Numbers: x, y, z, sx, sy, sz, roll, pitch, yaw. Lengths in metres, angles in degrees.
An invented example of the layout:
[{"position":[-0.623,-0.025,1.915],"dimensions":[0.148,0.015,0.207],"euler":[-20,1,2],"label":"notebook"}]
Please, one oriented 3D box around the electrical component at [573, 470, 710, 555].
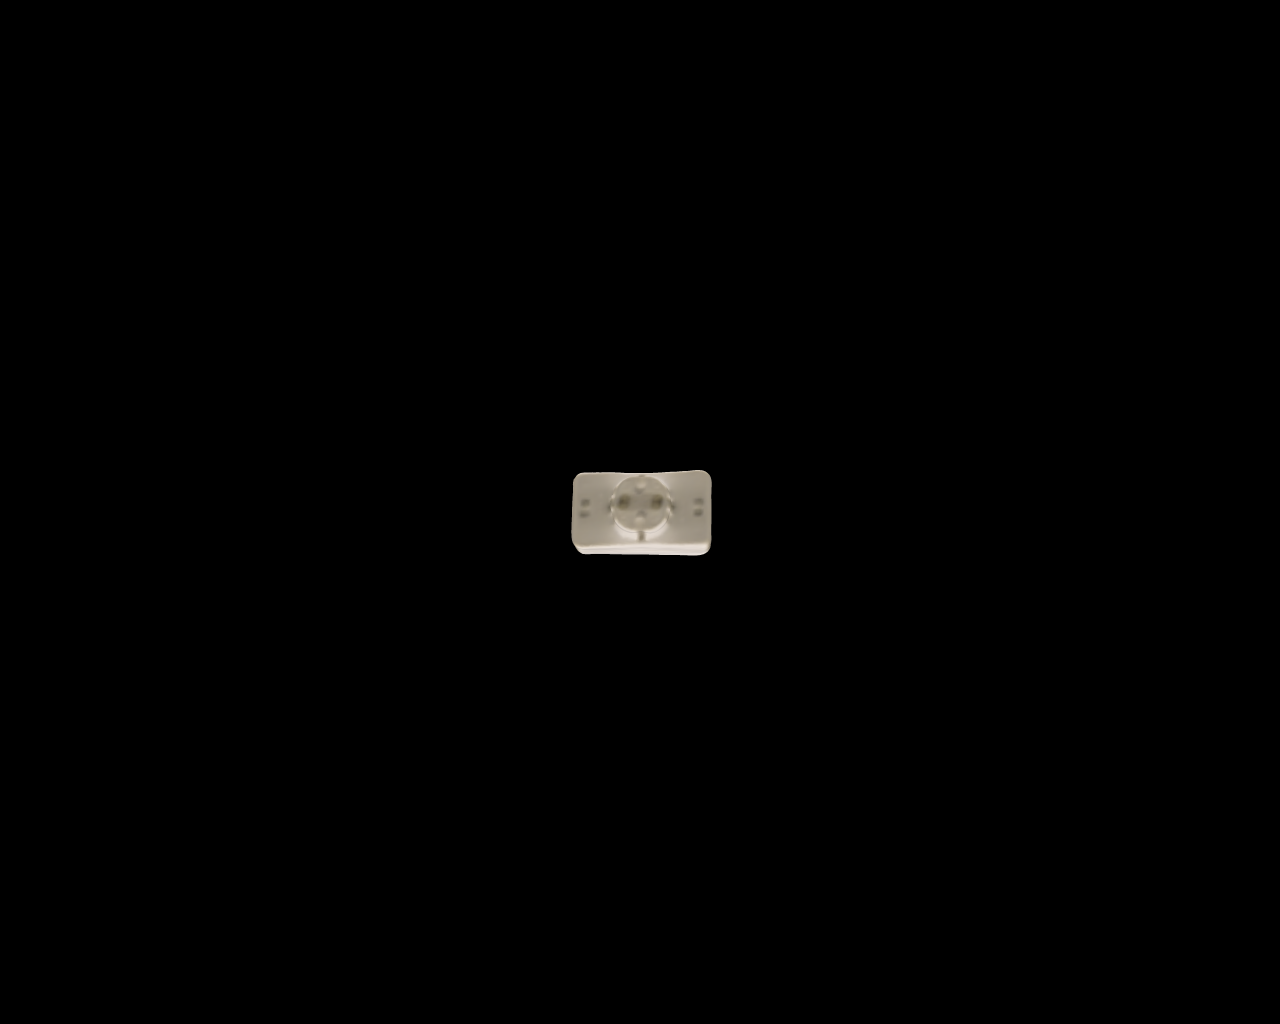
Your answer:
[{"position":[0.001,-0.003,0.650],"dimensions":[0.083,0.047,0.075],"euler":[0,-11,2],"label":"electrical component"}]
